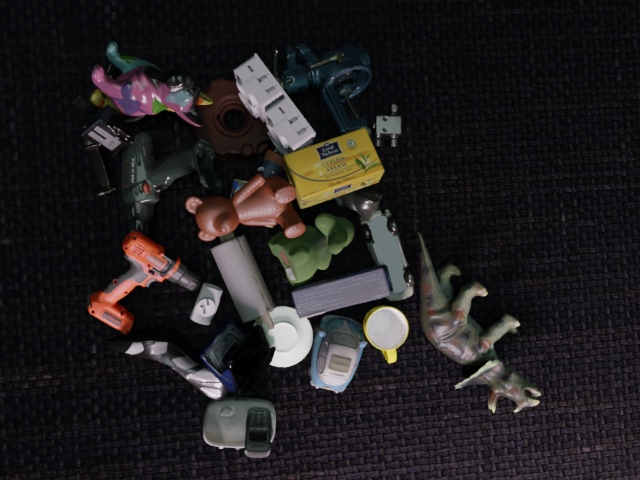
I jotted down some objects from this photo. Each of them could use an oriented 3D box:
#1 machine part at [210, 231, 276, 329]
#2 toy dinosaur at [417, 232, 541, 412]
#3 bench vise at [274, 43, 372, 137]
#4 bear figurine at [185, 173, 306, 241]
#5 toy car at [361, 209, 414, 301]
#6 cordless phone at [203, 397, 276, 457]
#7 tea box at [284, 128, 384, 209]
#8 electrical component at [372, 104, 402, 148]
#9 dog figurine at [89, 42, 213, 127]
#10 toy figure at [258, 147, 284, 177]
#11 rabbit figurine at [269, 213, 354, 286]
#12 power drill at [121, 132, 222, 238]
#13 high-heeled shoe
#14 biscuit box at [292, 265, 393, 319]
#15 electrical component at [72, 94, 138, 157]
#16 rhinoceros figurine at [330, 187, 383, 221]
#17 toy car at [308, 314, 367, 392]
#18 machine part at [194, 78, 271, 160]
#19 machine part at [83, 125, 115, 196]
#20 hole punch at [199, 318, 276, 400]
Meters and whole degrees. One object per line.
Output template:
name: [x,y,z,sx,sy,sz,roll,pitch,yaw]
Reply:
machine part: [-0.159,0.079,1.110,0.079,0.079,0.243,-24,93,-5]
toy dinosaur: [0.292,0.185,1.141,0.405,0.131,0.192,44,86,2]
bench vise: [0.024,-0.301,1.097,0.224,0.129,0.240,-18,73,-24]
bear figurine: [-0.145,-0.052,1.025,0.196,0.132,0.120,-20,125,-14]
toy car: [0.145,0.032,1.152,0.073,0.056,0.201,-18,90,1]
cordless phone: [-0.161,0.382,1.056,0.147,0.184,0.088,4,94,-6]
tea box: [0.025,-0.135,1.026,0.170,0.068,0.098,-22,78,-7]
electrical component: [0.145,-0.248,1.168,0.063,0.021,0.094,2,90,-5]
dog figurine: [-0.328,-0.274,1.052,0.219,0.191,0.108,22,50,-10]
toy figure: [-0.076,-0.184,1.129,0.064,0.058,0.154,35,92,1]
rabbit figurine: [-0.002,-0.003,1.102,0.170,0.159,0.121,-31,83,-20]
power drill: [-0.303,-0.112,1.078,0.207,0.086,0.232,-12,85,22]
high-heeled shoe: [-0.304,0.259,1.097,0.249,0.086,0.145,1,98,-4]
biscuit box: [0.048,0.106,1.112,0.203,0.059,0.062,-15,92,12]
electrical component: [-0.416,-0.220,1.022,0.119,0.075,0.048,40,43,-38]
rhinoceros figurine: [0.035,-0.103,1.110,0.190,0.112,0.073,26,93,15]
toy car: [0.033,0.240,1.117,0.109,0.103,0.161,16,86,-5]
machine part: [-0.179,-0.251,1.119,0.179,0.056,0.179,0,89,-5]
machine part: [-0.453,-0.160,1.087,0.039,0.084,0.138,-19,101,-28]
hole punch: [-0.165,0.232,1.076,0.092,0.142,0.115,9,132,29]
